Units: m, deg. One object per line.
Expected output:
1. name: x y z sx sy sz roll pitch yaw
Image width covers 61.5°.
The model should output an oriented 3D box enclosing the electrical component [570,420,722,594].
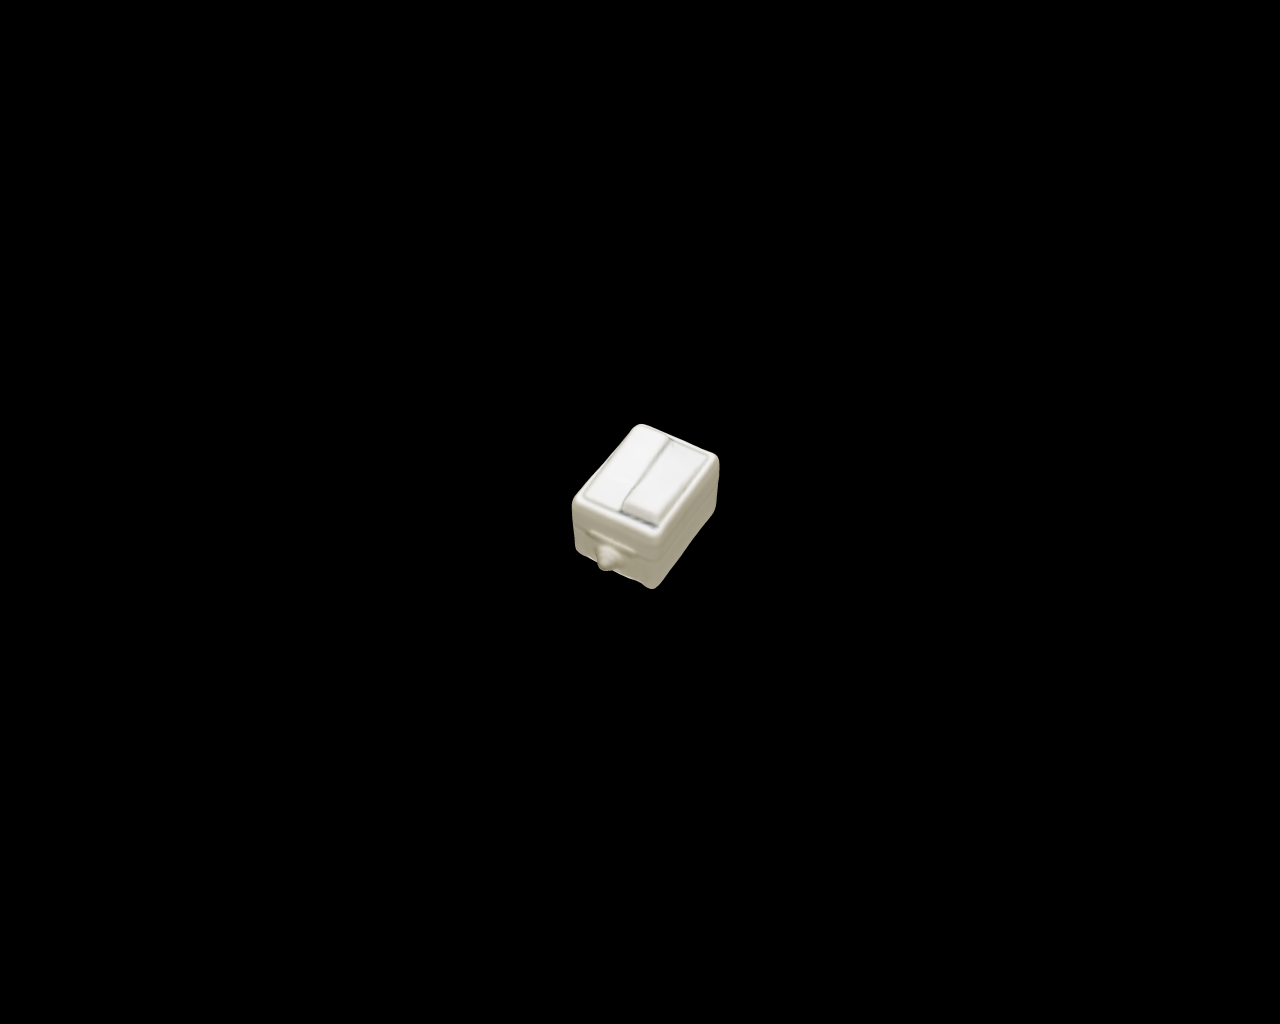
1. electrical component: 0.001 -0.003 0.650 0.062 0.096 0.061 25 -36 20
